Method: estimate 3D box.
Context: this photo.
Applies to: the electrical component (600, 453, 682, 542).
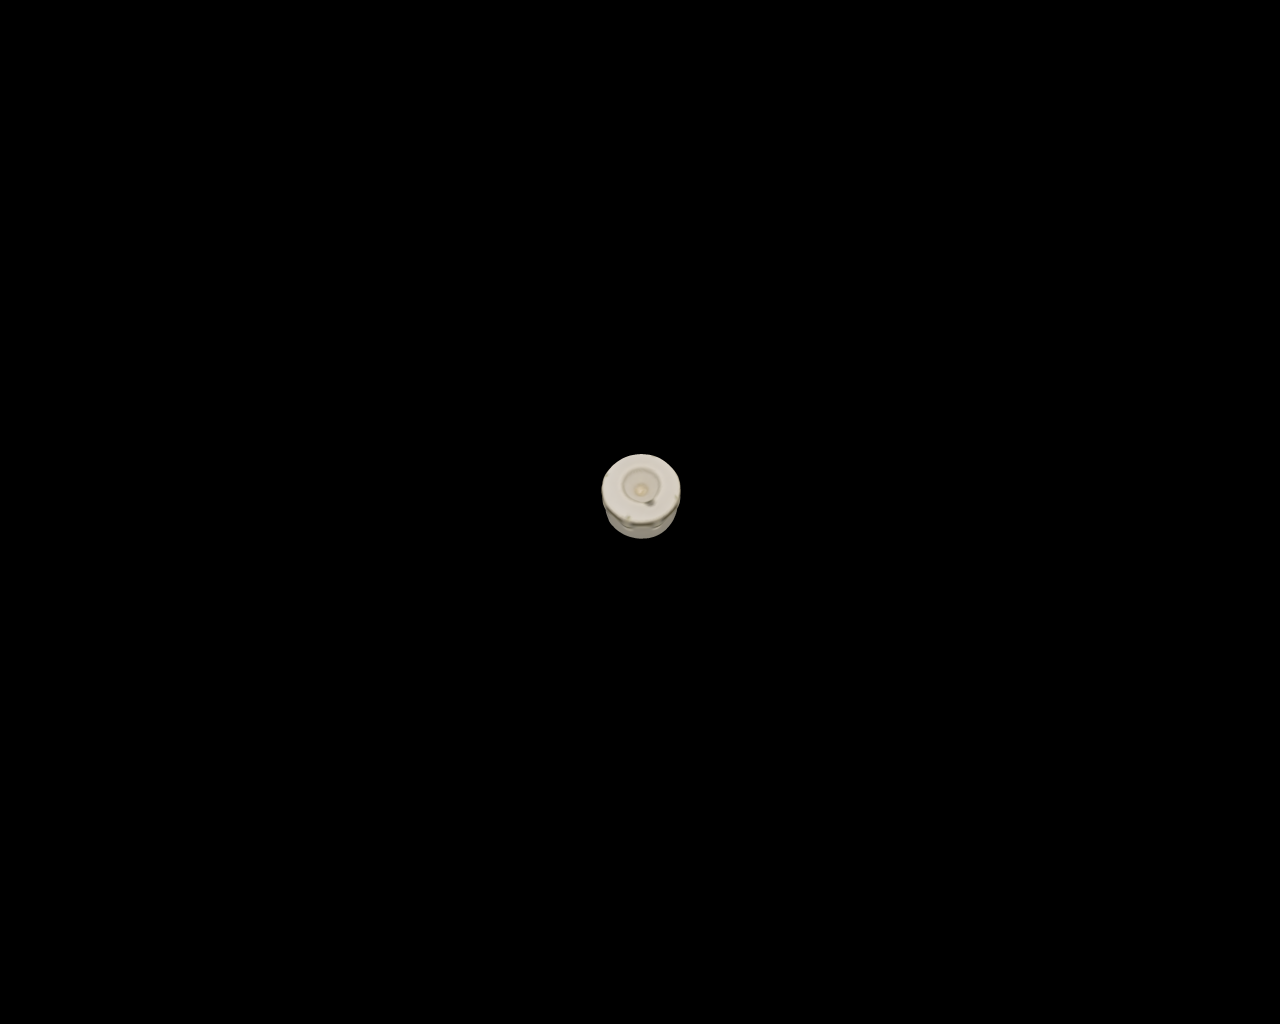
[{"bbox_3d":[0.001,-0.003,0.650,0.048,0.048,0.062,0,-27,0],"label":"electrical component"}]
